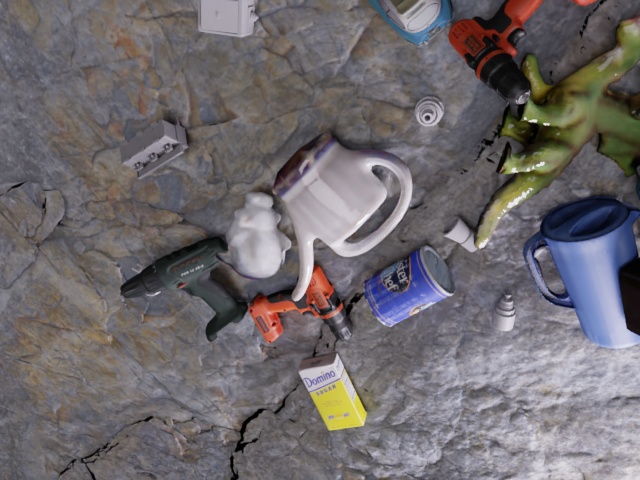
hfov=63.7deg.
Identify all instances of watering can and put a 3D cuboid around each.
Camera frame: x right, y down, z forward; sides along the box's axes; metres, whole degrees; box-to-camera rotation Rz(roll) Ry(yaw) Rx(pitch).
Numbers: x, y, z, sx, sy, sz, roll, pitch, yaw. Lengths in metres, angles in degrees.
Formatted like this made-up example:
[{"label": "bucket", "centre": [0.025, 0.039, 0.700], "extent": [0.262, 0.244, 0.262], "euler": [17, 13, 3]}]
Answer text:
[{"label": "watering can", "centre": [0.003, -0.048, 0.944], "extent": [0.223, 0.106, 0.343], "euler": [44, 111, -7]}]

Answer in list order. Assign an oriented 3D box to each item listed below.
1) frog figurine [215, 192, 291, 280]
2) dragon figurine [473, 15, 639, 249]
[{"label": "frog figurine", "centre": [-0.115, -0.008, 1.000], "extent": [0.137, 0.125, 0.157], "euler": [16, 114, -31]}, {"label": "dragon figurine", "centre": [0.402, -0.150, 0.802], "extent": [0.243, 0.125, 0.402], "euler": [10, 118, 2]}]
